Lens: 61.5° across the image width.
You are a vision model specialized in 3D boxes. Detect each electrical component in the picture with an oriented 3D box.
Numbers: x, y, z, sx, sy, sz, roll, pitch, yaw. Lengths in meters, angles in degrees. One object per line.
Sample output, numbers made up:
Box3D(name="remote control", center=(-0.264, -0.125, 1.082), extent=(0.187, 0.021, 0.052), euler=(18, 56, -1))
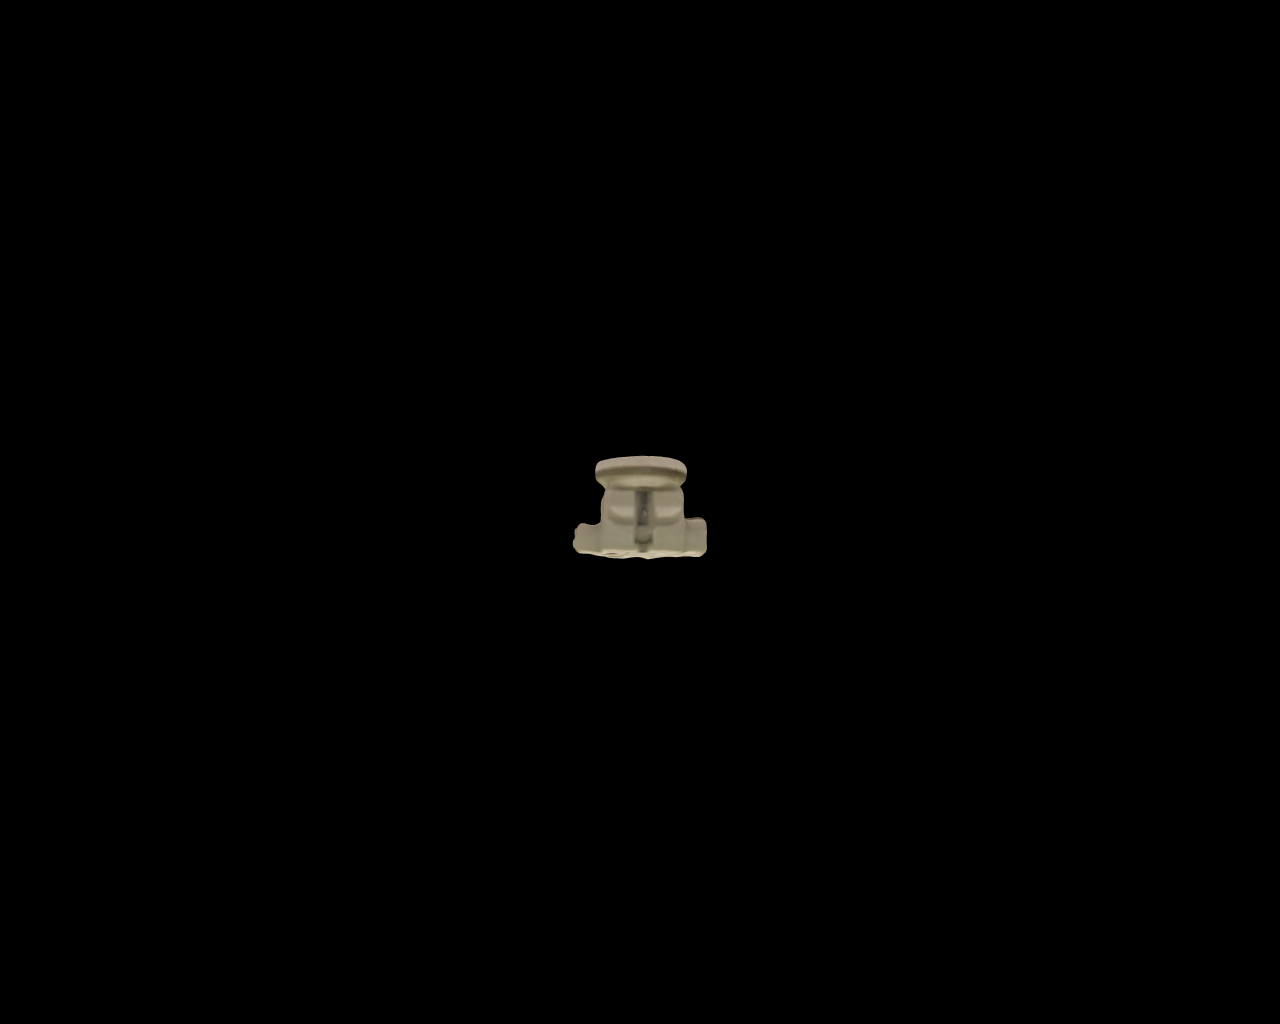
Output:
Box3D(name="electrical component", center=(0.001, -0.003, 0.650), extent=(0.078, 0.057, 0.058), euler=(1, -7, -5))
